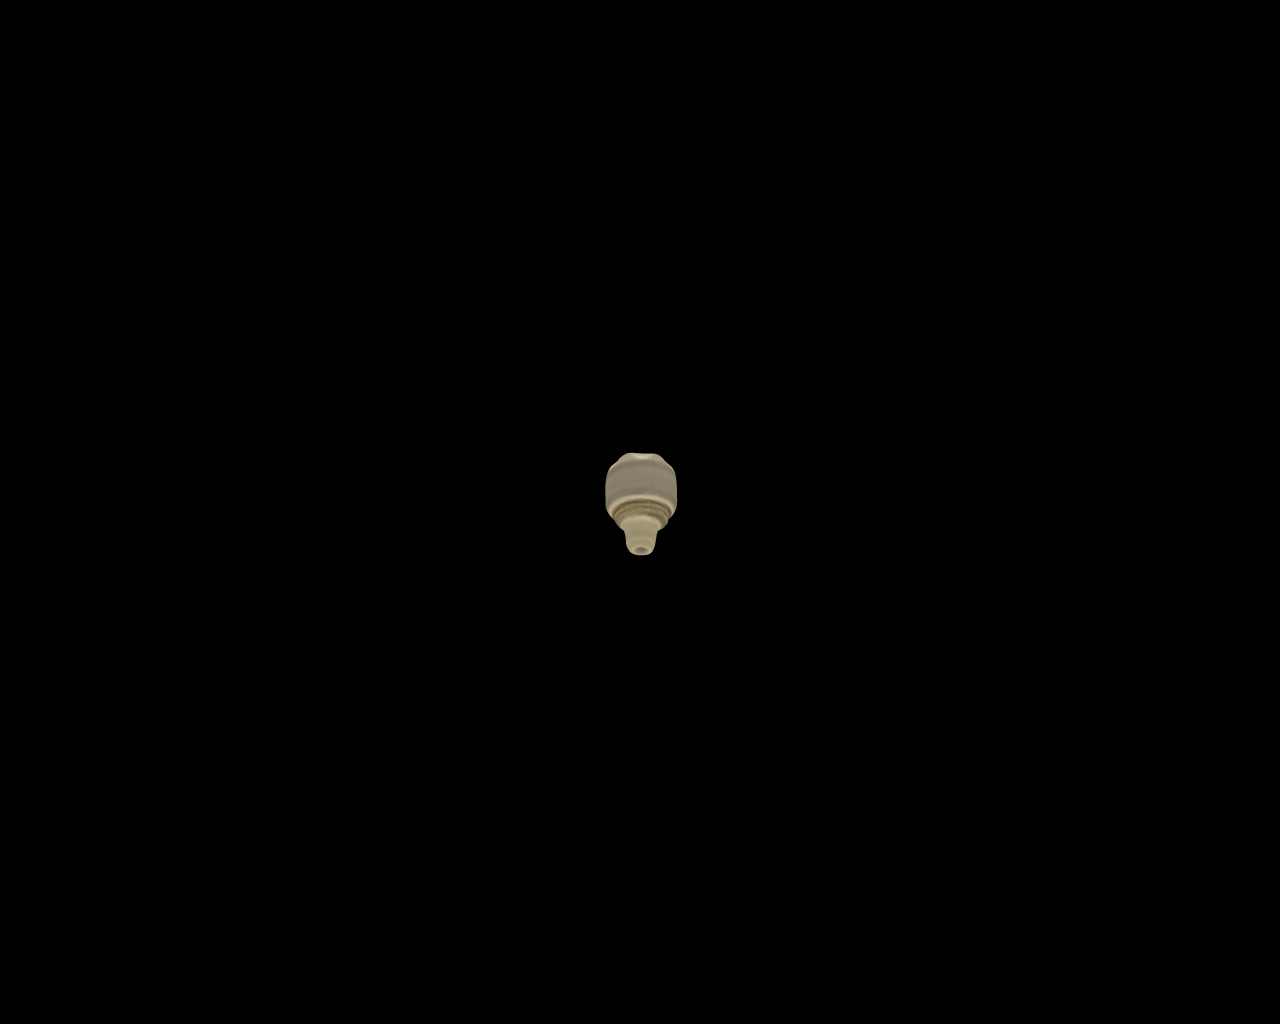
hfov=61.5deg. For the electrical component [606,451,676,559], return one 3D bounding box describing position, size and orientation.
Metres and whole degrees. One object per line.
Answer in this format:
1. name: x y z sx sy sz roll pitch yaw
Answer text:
1. electrical component: 0.001 -0.003 0.650 0.043 0.062 0.043 0 -30 0
